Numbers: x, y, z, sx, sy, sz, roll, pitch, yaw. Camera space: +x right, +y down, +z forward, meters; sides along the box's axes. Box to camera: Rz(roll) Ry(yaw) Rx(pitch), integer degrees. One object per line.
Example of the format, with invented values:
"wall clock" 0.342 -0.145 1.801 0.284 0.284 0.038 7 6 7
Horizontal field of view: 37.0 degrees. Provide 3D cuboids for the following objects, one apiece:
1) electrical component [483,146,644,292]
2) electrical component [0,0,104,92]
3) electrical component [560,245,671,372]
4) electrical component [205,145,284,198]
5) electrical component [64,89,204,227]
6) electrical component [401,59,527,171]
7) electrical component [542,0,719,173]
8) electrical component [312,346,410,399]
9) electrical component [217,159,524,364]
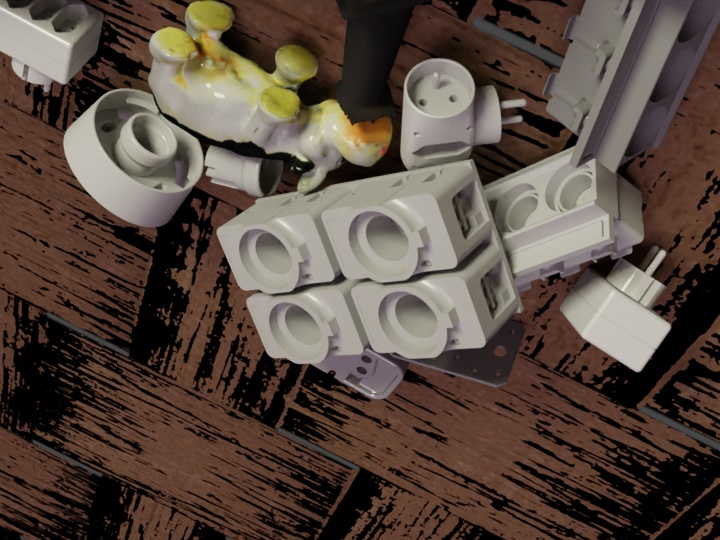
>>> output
"electrical component" 0.121 -0.029 0.713 0.121 0.078 0.063 -22 141 40
"electrical component" -0.229 -0.160 0.772 0.066 0.047 0.076 28 138 -1
"electrical component" 0.182 0.017 0.729 0.047 0.083 0.075 32 99 -6
"electrical component" -0.085 -0.076 0.789 0.046 0.040 0.040 13 136 22
"electrical component" -0.165 -0.081 0.784 0.099 0.099 0.064 40 130 -14
"electrical component" 0.066 -0.097 0.685 0.079 0.043 0.077 -8 156 -3
"electrical component" 0.152 -0.124 0.601 0.063 0.079 0.121 44 144 26
"electrical component" -0.004 0.050 0.857 0.095 0.059 0.053 30 137 -4
"electrical component" 0.000 0.000 0.716 0.186 0.060 0.105 -7 112 39
